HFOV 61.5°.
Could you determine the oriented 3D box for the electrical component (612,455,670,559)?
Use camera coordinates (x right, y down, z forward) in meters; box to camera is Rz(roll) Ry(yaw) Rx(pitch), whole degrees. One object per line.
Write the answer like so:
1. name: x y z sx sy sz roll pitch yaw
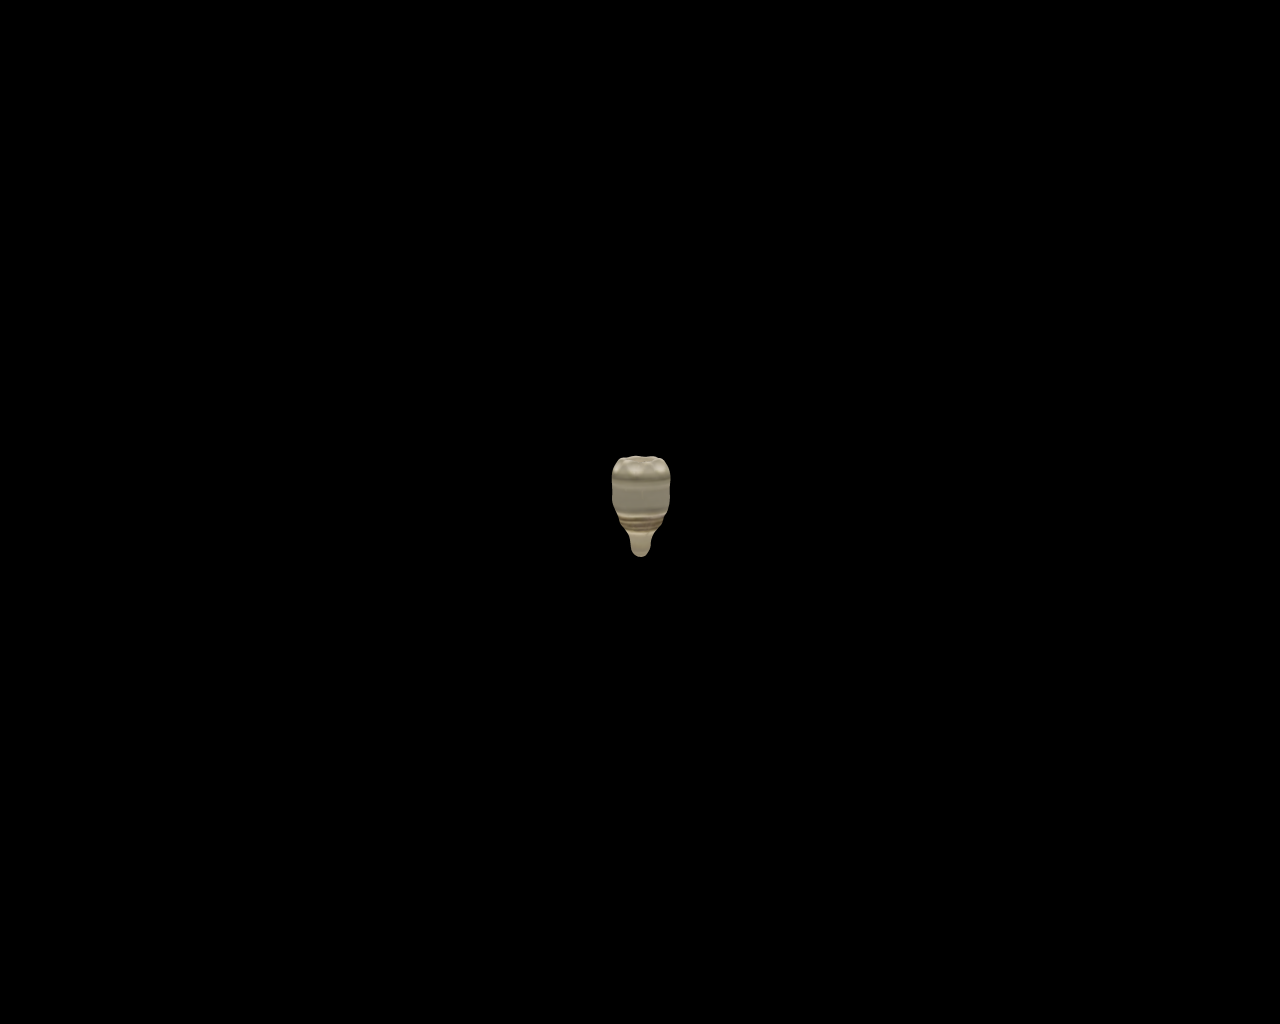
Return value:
1. electrical component: 0.001 -0.003 0.650 0.035 0.061 0.035 0 9 0
